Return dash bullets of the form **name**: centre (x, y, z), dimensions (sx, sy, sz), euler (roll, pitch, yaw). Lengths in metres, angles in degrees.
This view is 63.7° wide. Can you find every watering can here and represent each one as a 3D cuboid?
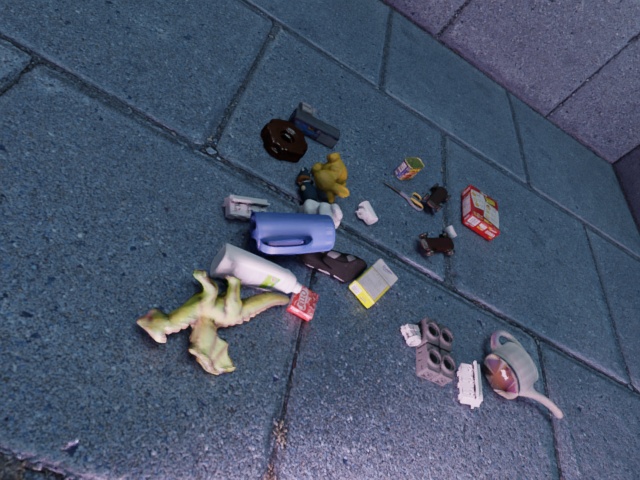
- **watering can**: centre (0.678, 0.469, 1.737), dimensions (0.226, 0.102, 0.352), euler (-12, 64, -42)

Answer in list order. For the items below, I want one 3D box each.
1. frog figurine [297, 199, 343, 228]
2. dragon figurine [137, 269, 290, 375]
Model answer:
- **frog figurine**: centre (0.005, -0.083, 1.643), dimensions (0.137, 0.156, 0.125), euler (37, 41, -7)
- **dragon figurine**: centre (-0.244, 0.209, 1.280), dimensions (0.408, 0.121, 0.247), euler (19, 64, -33)
